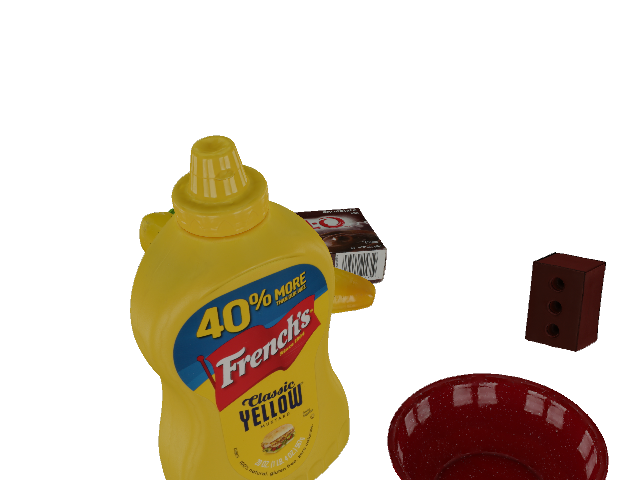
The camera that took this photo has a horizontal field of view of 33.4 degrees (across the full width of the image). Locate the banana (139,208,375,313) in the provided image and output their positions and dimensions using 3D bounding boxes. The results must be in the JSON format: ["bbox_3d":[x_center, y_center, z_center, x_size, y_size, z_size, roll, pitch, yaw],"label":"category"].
[{"bbox_3d":[-0.058,0.012,0.697,0.198,0.037,0.069,22,38,37],"label":"banana"}]

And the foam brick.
[{"bbox_3d":[0.225,0.056,0.979,0.053,0.078,0.051,12,17,33],"label":"foam brick"}]

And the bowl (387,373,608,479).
[{"bbox_3d":[0.130,0.171,0.802,0.162,0.055,0.162,-1,34,0],"label":"bowl"}]

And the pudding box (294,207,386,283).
[{"bbox_3d":[-0.007,0.007,0.948,0.113,0.039,0.090,-2,27,-14],"label":"pudding box"}]

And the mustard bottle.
[{"bbox_3d":[-0.037,0.038,0.493,0.096,0.192,0.058,-22,38,-22],"label":"mustard bottle"}]
